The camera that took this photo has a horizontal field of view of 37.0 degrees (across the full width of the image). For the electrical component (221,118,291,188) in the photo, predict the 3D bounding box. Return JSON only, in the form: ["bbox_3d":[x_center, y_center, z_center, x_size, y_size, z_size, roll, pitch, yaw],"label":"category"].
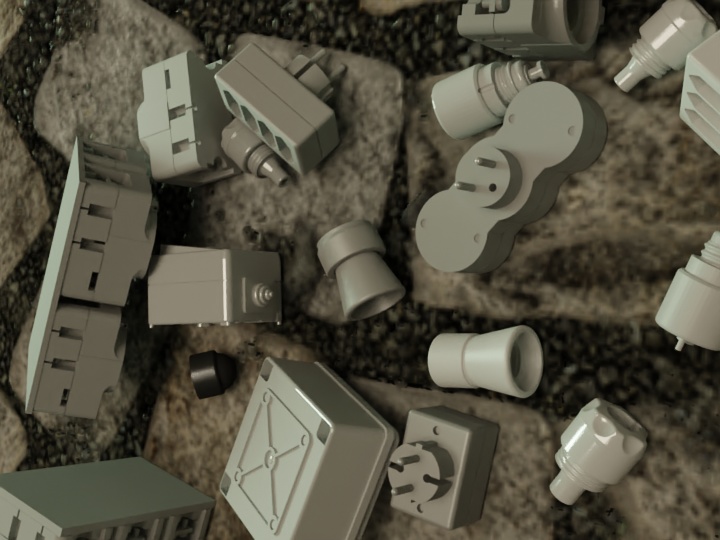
[{"bbox_3d":[-0.073,-0.084,0.787,0.061,0.035,0.035,47,113,24],"label":"electrical component"}]

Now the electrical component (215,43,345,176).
[{"bbox_3d":[-0.044,-0.125,0.758,0.083,0.047,0.076,42,78,17],"label":"electrical component"}]

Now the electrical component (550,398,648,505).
[{"bbox_3d":[0.136,0.110,0.629,0.043,0.043,0.062,45,114,28],"label":"electrical component"}]

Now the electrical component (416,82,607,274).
[{"bbox_3d":[0.083,-0.055,0.653,0.138,0.074,0.052,-50,63,23],"label":"electrical component"}]

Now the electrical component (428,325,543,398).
[{"bbox_3d":[0.076,0.057,0.675,0.065,0.044,0.044,-3,87,39],"label":"electrical component"}]

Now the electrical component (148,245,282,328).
[{"bbox_3d":[-0.101,0.010,0.786,0.096,0.062,0.061,-4,86,35],"label":"electrical component"}]

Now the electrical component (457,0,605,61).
[{"bbox_3d":[0.105,-0.155,0.632,0.056,0.089,0.050,7,92,35],"label":"electrical component"}]

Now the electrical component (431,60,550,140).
[{"bbox_3d":[0.082,-0.111,0.676,0.078,0.040,0.040,-20,77,32],"label":"electrical component"}]

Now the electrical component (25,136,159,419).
[{"bbox_3d":[-0.205,0.007,0.821,0.105,0.060,0.186,-121,46,-61],"label":"electrical component"}]

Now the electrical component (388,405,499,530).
[{"bbox_3d":[0.043,0.125,0.672,0.047,0.077,0.065,15,97,34],"label":"electrical component"}]

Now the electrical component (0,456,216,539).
[{"bbox_3d":[-0.195,0.189,0.790,0.089,0.150,0.061,21,99,34],"label":"electrical component"}]

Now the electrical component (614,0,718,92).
[{"bbox_3d":[0.173,-0.127,0.618,0.061,0.035,0.035,-44,65,28],"label":"electrical component"}]

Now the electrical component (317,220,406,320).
[{"bbox_3d":[0.000,0.000,0.727,0.045,0.045,0.055,-35,69,29],"label":"electrical component"}]

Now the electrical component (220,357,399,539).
[{"bbox_3d":[-0.037,0.129,0.719,0.109,0.056,0.108,37,110,54],"label":"electrical component"}]

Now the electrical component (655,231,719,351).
[{"bbox_3d":[0.195,0.008,0.594,0.040,0.040,0.078,30,105,32],"label":"electrical component"}]

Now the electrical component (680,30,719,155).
[{"bbox_3d":[0.217,-0.105,0.573,0.077,0.065,0.047,-37,65,-3],"label":"electrical component"}]

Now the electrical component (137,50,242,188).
[{"bbox_3d":[-0.131,-0.112,0.818,0.056,0.050,0.089,-13,80,34],"label":"electrical component"}]
